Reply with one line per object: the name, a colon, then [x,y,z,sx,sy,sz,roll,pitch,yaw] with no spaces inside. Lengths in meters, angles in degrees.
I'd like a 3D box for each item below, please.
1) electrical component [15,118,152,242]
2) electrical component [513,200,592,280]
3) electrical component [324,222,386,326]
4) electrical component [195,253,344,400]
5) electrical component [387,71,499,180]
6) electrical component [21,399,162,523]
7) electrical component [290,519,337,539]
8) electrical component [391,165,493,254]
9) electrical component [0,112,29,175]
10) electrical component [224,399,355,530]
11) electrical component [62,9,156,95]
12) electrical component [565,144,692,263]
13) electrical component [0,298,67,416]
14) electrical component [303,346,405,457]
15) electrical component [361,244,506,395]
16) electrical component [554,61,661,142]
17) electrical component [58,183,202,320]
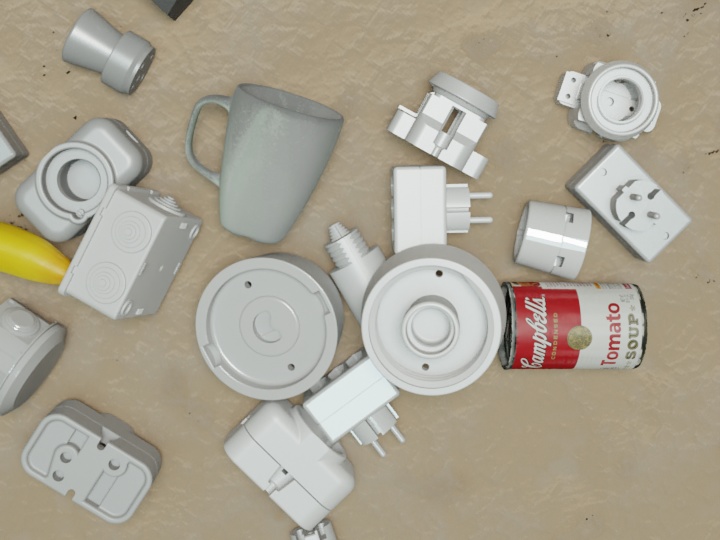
electrical component: [-0.207,-0.068,0.804,0.095,0.059,0.053,-42,96,4]
electrical component: [0.146,-0.024,0.821,0.047,0.055,0.055,13,96,1]
electrical component: [0.000,0.000,0.825,0.043,0.043,0.081,-30,97,2]
electrical component: [-0.064,0.038,0.816,0.108,0.060,0.108,2,102,11]
electrical component: [0.068,-0.112,0.807,0.078,0.058,0.057,28,98,-4]
electrical component: [-0.205,0.145,0.830,0.095,0.059,0.053,33,95,-5]
electrical component: [-0.033,0.226,0.855,0.040,0.040,0.046,-17,91,1]
electrical component: [0.063,-0.047,0.819,0.077,0.047,0.065,-1,97,-1]
electrical component: [-0.290,-0.099,0.789,0.047,0.076,0.065,-33,97,3]
electrical component: [-0.051,0.145,0.836,0.059,0.053,0.095,-44,96,4]
electrical component: [-0.187,-0.161,0.800,0.055,0.045,0.045,30,95,-5]
electrical component: [0.206,-0.049,0.808,0.083,0.075,0.047,44,94,-6]
electrical component: [-0.263,0.065,0.810,0.051,0.080,0.080,34,95,0]
electrical component: [0.004,0.110,0.837,0.066,0.047,0.076,-37,97,3]
electrical component: [0.052,0.038,0.771,0.108,0.060,0.108,1,98,6]
electrical component: [0.190,-0.127,0.807,0.078,0.057,0.058,18,96,-3]
electrical component: [-0.166,-0.012,0.793,0.048,0.100,0.099,29,96,8]
